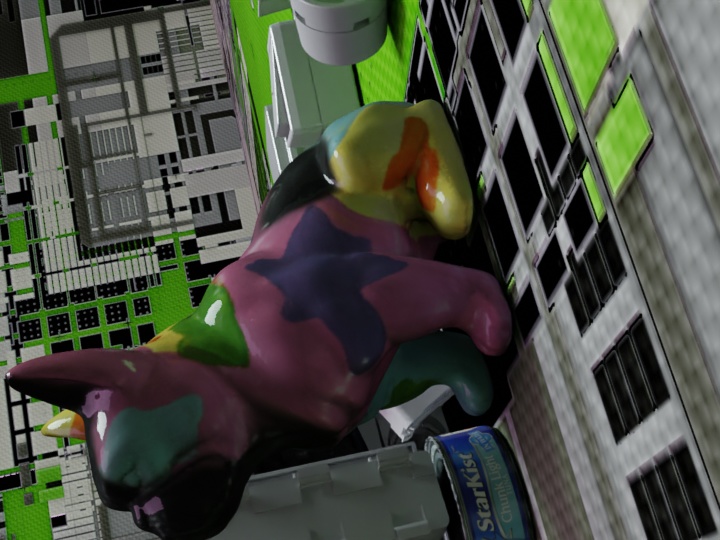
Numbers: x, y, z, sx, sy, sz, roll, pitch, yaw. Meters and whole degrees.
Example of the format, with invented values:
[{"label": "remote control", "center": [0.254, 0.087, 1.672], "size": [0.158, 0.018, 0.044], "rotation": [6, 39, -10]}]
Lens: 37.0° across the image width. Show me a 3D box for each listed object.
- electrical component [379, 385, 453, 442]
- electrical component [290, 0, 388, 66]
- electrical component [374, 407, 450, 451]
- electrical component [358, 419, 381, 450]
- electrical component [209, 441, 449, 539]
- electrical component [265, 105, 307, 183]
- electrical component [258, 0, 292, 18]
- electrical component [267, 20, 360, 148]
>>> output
[{"label": "electrical component", "center": [0.020, 0.055, 0.592], "size": [0.064, 0.081, 0.042], "rotation": [46, 164, 15]}, {"label": "electrical component", "center": [-0.011, -0.146, 0.590], "size": [0.047, 0.055, 0.055], "rotation": [83, 173, -57]}, {"label": "electrical component", "center": [0.037, 0.121, 0.687], "size": [0.063, 0.042, 0.081], "rotation": [85, 171, -52]}, {"label": "electrical component", "center": [-0.034, 0.110, 0.792], "size": [0.062, 0.150, 0.089], "rotation": [177, 82, -82]}, {"label": "electrical component", "center": [-0.020, 0.130, 0.540], "size": [0.063, 0.121, 0.078], "rotation": [96, 161, -59]}, {"label": "electrical component", "center": [-0.048, -0.097, 0.942], "size": [0.113, 0.057, 0.078], "rotation": [102, 156, -73]}, {"label": "electrical component", "center": [-0.044, -0.217, 0.688], "size": [0.099, 0.064, 0.099], "rotation": [168, 90, -83]}, {"label": "electrical component", "center": [-0.038, -0.141, 0.777], "size": [0.062, 0.061, 0.096], "rotation": [150, 108, -83]}]
